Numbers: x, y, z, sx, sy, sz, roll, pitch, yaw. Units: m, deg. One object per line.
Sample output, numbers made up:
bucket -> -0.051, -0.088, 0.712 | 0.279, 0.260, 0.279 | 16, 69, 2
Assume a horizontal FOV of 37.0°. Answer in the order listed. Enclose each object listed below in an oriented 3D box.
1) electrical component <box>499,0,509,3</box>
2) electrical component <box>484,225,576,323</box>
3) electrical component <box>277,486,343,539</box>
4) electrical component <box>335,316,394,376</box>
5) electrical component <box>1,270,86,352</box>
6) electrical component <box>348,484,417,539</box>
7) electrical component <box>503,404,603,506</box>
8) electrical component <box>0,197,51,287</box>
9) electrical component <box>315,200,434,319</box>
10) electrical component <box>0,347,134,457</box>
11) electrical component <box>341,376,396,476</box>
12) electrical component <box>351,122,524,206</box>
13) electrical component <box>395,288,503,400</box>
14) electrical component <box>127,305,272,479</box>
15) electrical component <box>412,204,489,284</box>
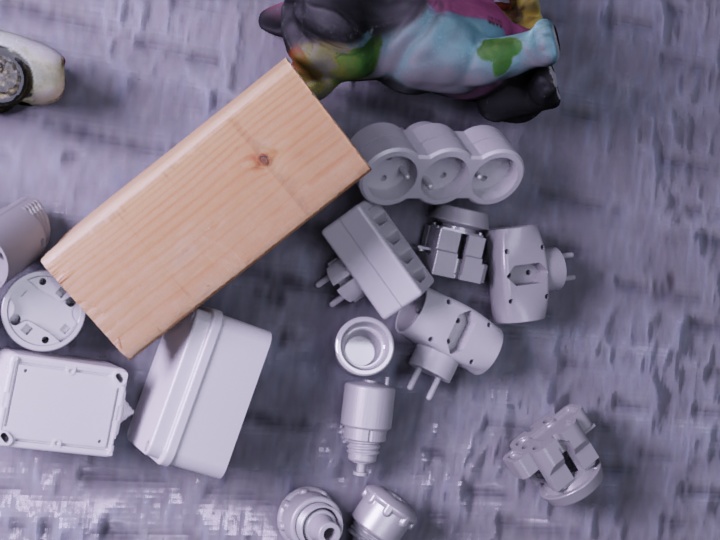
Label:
electrical component -> 0.121, -0.247, 0.878 | 0.044, 0.044, 0.065 | -33, 107, -17
electrical component -> 0.144, 0.001, 0.890 | 0.079, 0.043, 0.077 | -7, 94, -21
electrical component -> -0.033, 0.193, 0.816 | 0.048, 0.062, 0.048 | 0, 91, -21
electrical component -> 0.000, 0.062, 0.824 | 0.044, 0.065, 0.044 | 1, 80, -6
electrical component -> -0.222, 0.027, 0.748 | 0.055, 0.047, 0.055 | -1, 91, -21
electrical component -> 0.011, 0.203, 0.844 | 0.048, 0.048, 0.062 | 36, 86, -18
electrical component -> 0.166, 0.158, 0.895 | 0.078, 0.058, 0.057 | -35, 100, -17
electrical component -> -0.238, -0.020, 0.730 | 0.043, 0.081, 0.043 | 5, 113, 12
electrical component -> 0.000, 0.000, 0.830 | 0.076, 0.047, 0.083 | -35, 91, 20
electrical component -> -0.207, 0.092, 0.751 | 0.096, 0.061, 0.061 | 12, 87, -28
electrical component -> 0.005, 0.121, 0.840 | 0.040, 0.040, 0.078 | 7, 88, -21
electrical component -> 0.053, -0.092, 0.844 | 0.138, 0.073, 0.052 | -2, 128, -22
electrical component -> 0.064, 0.064, 0.860 | 0.077, 0.043, 0.079 | 30, 81, -19
electrical component -> -0.117, 0.084, 0.773 | 0.057, 0.078, 0.113 | 22, 83, -23
electrical component -> 0.076, -0.023, 0.863 | 0.066, 0.048, 0.055 | 11, 95, -21
